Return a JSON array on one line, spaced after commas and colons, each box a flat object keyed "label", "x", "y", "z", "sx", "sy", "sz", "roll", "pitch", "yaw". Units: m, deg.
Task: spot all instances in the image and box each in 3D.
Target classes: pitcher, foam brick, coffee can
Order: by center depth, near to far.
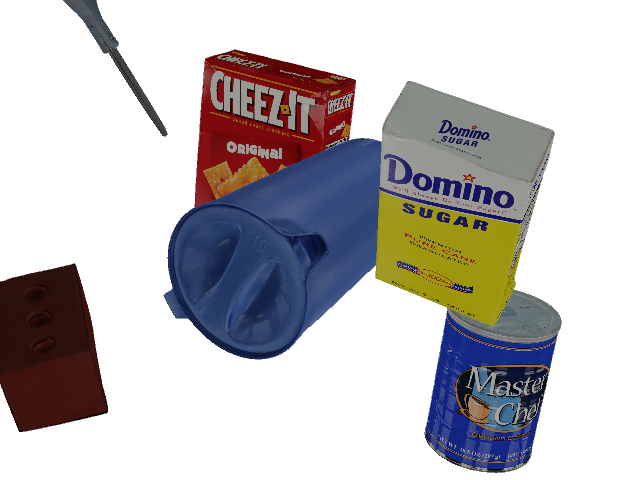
[{"label": "foam brick", "x": -0.158, "y": 0.062, "z": 0.619, "sx": 0.053, "sy": 0.051, "sz": 0.078, "roll": -13, "pitch": 42, "yaw": -11}, {"label": "pitcher", "x": -0.018, "y": -0.003, "z": 0.930, "sx": 0.149, "sy": 0.145, "sz": 0.242, "roll": 25, "pitch": 31, "yaw": 22}, {"label": "coffee can", "x": 0.157, "y": 0.126, "z": 0.984, "sx": 0.103, "sy": 0.140, "sz": 0.103, "roll": 6, "pitch": 22, "yaw": -3}]

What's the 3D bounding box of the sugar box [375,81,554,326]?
[{"label": "sugar box", "x": 0.084, "y": -0.017, "z": 0.671, "sx": 0.093, "sy": 0.048, "sz": 0.176, "roll": 21, "pitch": -26, "yaw": 15}]

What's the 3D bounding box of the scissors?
[{"label": "scissors", "x": -0.191, "y": -0.188, "z": 0.937, "sx": 0.016, "sy": 0.201, "sz": 0.096, "roll": -28, "pitch": 28, "yaw": 11}]

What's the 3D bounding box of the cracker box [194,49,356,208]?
[{"label": "cracker box", "x": -0.057, "y": -0.092, "z": 1.211, "sx": 0.164, "sy": 0.214, "sz": 0.072, "roll": 18, "pitch": 26, "yaw": 24}]
